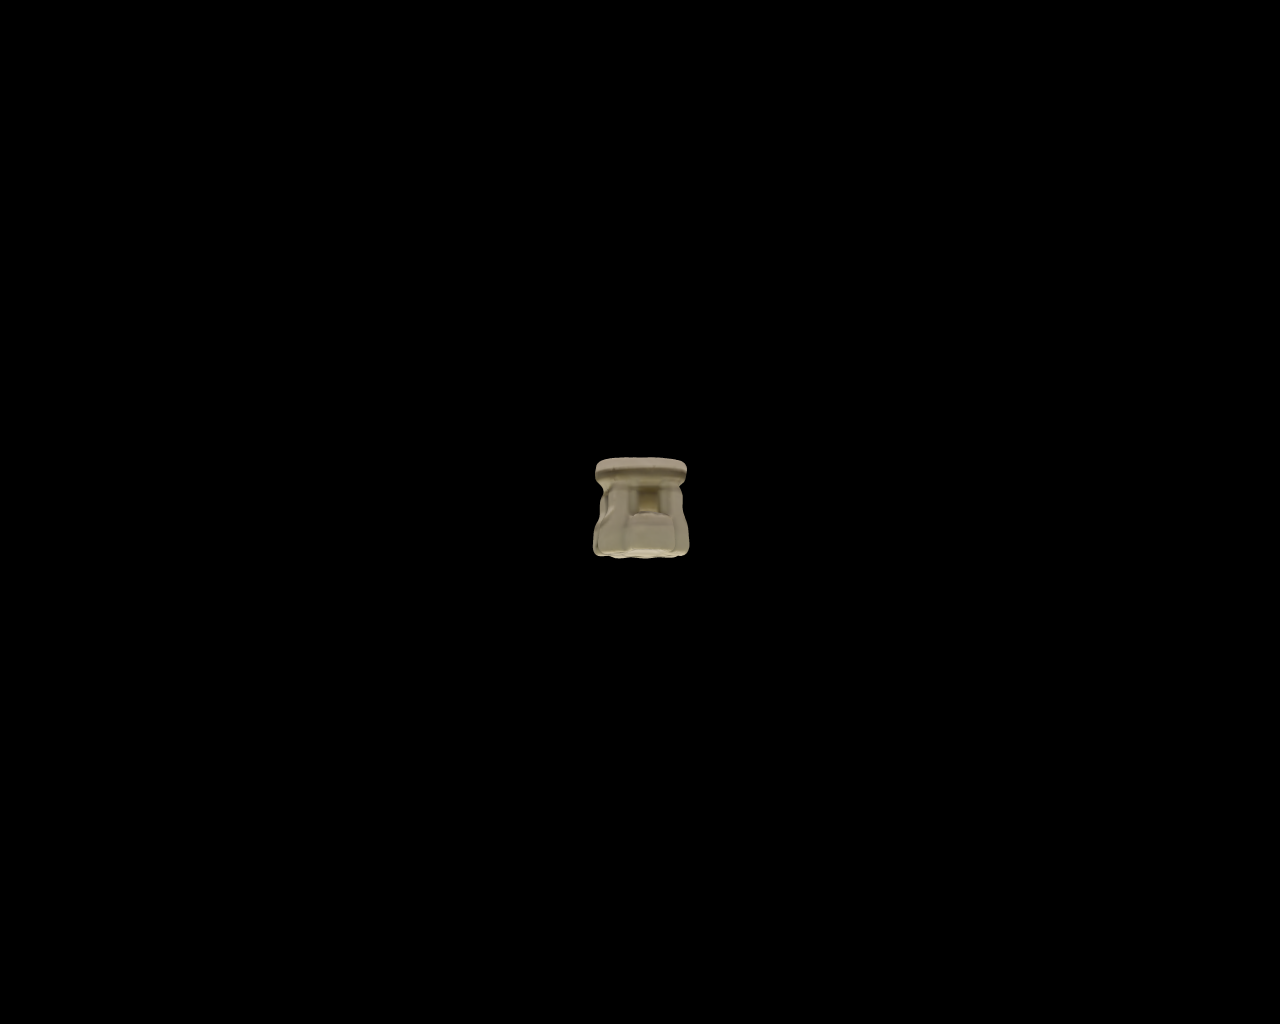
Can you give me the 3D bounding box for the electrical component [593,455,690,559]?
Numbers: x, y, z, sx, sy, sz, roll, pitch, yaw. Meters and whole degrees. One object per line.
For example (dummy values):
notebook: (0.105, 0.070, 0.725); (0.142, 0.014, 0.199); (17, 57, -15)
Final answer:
electrical component: (0.001, -0.003, 0.650); (0.058, 0.057, 0.078); (1, -7, -11)
